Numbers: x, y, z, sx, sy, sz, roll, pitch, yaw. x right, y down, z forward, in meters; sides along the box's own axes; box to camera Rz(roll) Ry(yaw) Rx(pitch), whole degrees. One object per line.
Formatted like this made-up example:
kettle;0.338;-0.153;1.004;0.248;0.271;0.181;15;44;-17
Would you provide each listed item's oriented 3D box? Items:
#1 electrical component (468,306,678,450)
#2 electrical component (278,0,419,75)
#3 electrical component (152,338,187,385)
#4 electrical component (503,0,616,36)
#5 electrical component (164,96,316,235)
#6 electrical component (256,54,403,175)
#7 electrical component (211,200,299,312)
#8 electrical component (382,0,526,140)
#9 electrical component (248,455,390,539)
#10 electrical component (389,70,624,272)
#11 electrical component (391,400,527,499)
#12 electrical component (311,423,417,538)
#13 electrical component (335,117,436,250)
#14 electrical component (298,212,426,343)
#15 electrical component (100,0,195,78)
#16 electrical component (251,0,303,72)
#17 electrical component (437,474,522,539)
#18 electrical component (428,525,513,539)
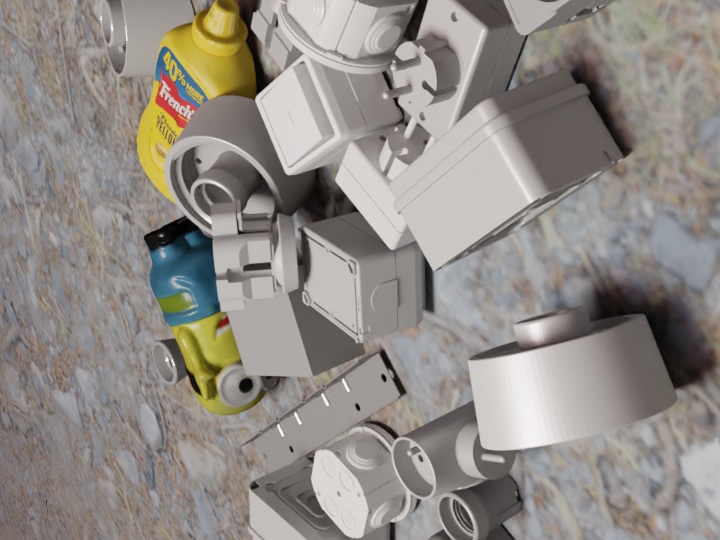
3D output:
electrical component;0.111;0.053;0.585;0.108;0.108;0.060;-17;87;56
electrical component;-0.006;-0.161;0.652;0.080;0.080;0.051;52;138;24
electrical component;-0.164;0.080;1.026;0.045;0.055;0.045;31;131;43
electrical component;0.108;-0.155;0.515;0.089;0.056;0.050;-27;85;56
electrical component;-0.094;-0.068;0.802;0.108;0.060;0.108;16;136;16
electrical component;-0.029;-0.106;0.730;0.096;0.061;0.061;-26;86;56
electrical component;-0.074;-0.010;0.765;0.058;0.057;0.078;-102;9;-61
electrical component;0.044;-0.114;0.609;0.047;0.076;0.083;48;141;28
electrical component;-0.035;0.215;0.899;0.113;0.078;0.057;29;127;44
electrical component;0.077;-0.054;0.595;0.057;0.078;0.113;61;146;6
electrical component;0.074;0.115;0.692;0.079;0.077;0.044;-5;103;56
electrical component;0.003;0.165;0.843;0.080;0.051;0.080;31;131;43
electrical component;0.030;-0.065;0.681;0.065;0.047;0.076;52;144;21
electrical component;0.000;0.000;0.755;0.096;0.061;0.061;33;132;52
electrical component;-0.183;-0.210;0.909;0.099;0.064;0.099;170;90;-66
electrical component;-0.044;-0.174;0.729;0.066;0.048;0.055;55;152;20
electrical component;0.082;0.161;0.733;0.040;0.046;0.040;31;131;43
electrical component;0.086;0.223;0.751;0.095;0.059;0.053;49;142;27
